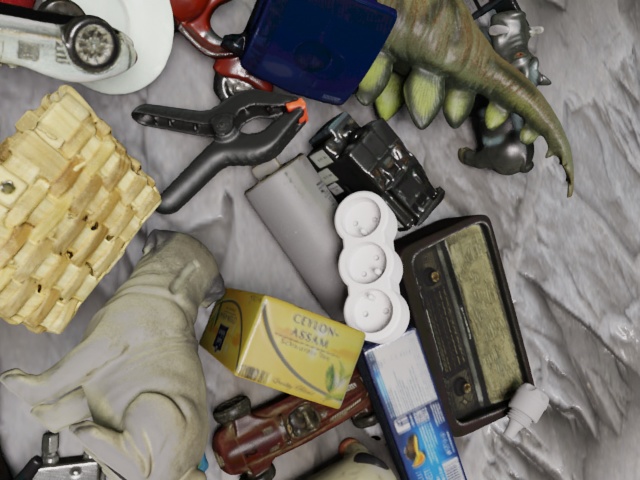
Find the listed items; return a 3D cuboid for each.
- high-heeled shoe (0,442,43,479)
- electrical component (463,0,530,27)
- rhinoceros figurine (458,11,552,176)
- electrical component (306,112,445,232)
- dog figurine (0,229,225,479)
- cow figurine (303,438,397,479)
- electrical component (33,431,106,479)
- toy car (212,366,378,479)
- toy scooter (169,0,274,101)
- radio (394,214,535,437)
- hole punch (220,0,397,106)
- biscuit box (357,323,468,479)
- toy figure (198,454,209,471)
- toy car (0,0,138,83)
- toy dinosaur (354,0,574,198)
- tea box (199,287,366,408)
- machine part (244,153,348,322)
[{"bbox_3d":[-0.332,0.162,0.443,0.249,0.086,0.145,43,103,4],"label":"high-heeled shoe"},{"bbox_3d":[0.210,-0.304,0.671,0.048,0.075,0.119,-34,102,-21],"label":"electrical component"},{"bbox_3d":[0.220,-0.173,0.646,0.073,0.112,0.190,-4,96,-20],"label":"rhinoceros figurine"},{"bbox_3d":[0.049,-0.070,0.569,0.134,0.115,0.058,46,70,-15],"label":"electrical component"},{"bbox_3d":[-0.116,0.091,0.432,0.172,0.121,0.190,38,56,4],"label":"dog figurine"},{"bbox_3d":[-0.006,0.279,0.518,0.195,0.127,0.085,-22,92,-24],"label":"cow figurine"},{"bbox_3d":[-0.229,0.220,0.489,0.063,0.021,0.094,3,84,-22],"label":"electrical component"},{"bbox_3d":[-0.014,0.181,0.562,0.202,0.053,0.089,-19,91,-21],"label":"toy car"},{"bbox_3d":[-0.093,-0.229,0.526,0.135,0.075,0.183,-41,109,16],"label":"toy scooter"},{"bbox_3d":[0.152,0.096,0.620,0.131,0.073,0.229,-18,94,-22],"label":"radio"},{"bbox_3d":[-0.005,-0.182,0.477,0.142,0.092,0.115,14,118,-21],"label":"hole punch"},{"bbox_3d":[0.092,0.180,0.548,0.059,0.063,0.202,-22,102,-10],"label":"biscuit box"},{"bbox_3d":[-0.145,0.225,0.492,0.089,0.082,0.180,-11,96,-10],"label":"toy figure"},{"bbox_3d":[-0.228,-0.143,0.369,0.201,0.074,0.056,-8,124,-44],"label":"toy car"},{"bbox_3d":[0.102,-0.225,0.572,0.472,0.105,0.198,33,101,5],"label":"toy dinosaur"},{"bbox_3d":[-0.043,0.091,0.492,0.098,0.170,0.068,24,80,-20],"label":"tea box"},{"bbox_3d":[-0.001,-0.002,0.564,0.079,0.079,0.243,-37,99,-20],"label":"machine part"}]
